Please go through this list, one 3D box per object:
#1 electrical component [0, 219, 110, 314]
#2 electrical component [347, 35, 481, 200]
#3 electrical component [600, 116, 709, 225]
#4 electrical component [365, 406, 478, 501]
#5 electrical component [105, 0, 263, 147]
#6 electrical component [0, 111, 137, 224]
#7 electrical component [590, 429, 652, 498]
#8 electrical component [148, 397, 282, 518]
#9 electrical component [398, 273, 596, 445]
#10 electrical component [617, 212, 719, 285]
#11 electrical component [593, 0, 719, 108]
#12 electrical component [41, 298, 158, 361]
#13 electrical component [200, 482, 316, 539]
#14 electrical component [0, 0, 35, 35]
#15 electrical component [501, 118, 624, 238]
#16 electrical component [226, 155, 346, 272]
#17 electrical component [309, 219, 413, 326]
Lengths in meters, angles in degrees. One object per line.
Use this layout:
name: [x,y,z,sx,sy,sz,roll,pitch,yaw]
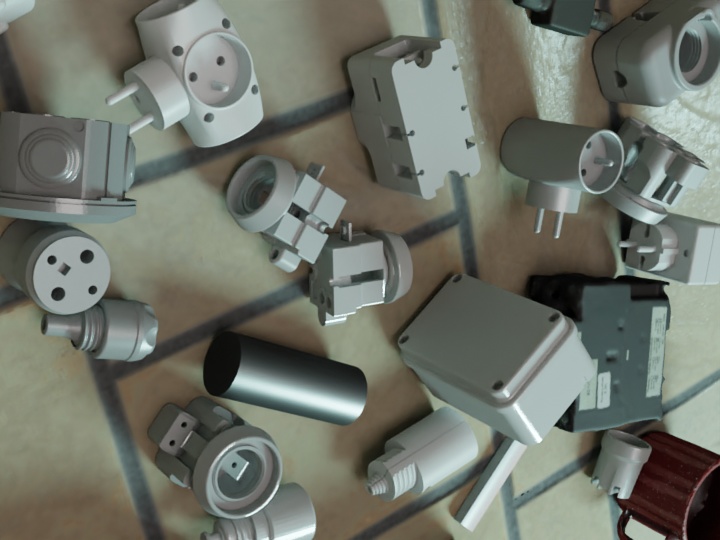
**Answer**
electrical component: [-0.161,-0.003,0.566,0.045,0.055,0.045,-10,109,-33]
electrical component: [0.032,-0.097,0.677,0.050,0.056,0.089,-29,118,-26]
electrical component: [0.216,-0.072,0.808,0.058,0.078,0.057,12,117,-37]
electrical component: [0.038,0.133,0.755,0.081,0.043,0.043,-27,117,-27]
electrical component: [-0.101,-0.102,0.588,0.079,0.044,0.077,-36,121,-23]
electrical component: [-0.153,-0.052,0.544,0.080,0.080,0.051,2,97,-36]
electrical component: [0.215,0.161,0.892,0.040,0.040,0.046,11,101,-37]
electrical component: [-0.084,0.116,0.654,0.078,0.057,0.058,39,80,-36]
electrical component: [0.090,0.057,0.727,0.078,0.113,0.057,-48,128,-15]
electrical component: [0.234,-0.018,0.838,0.077,0.066,0.047,-1,103,-35]
electrical component: [0.229,-0.163,0.797,0.095,0.059,0.053,-37,121,-22]
electrical component: [-0.146,0.033,0.600,0.061,0.035,0.035,7,99,-34]
electrical component: [-0.065,0.164,0.691,0.078,0.040,0.040,-10,109,-33]
electrical component: [-0.173,-0.146,0.526,0.062,0.048,0.048,-41,123,-28]
electrical component: [0.137,-0.063,0.748,0.043,0.077,0.079,2,101,-36]
electrical component: [-0.047,-0.039,0.645,0.055,0.048,0.066,32,84,-45]
electrical component: [0.000,0.000,0.689,0.055,0.048,0.066,-9,108,-26]
